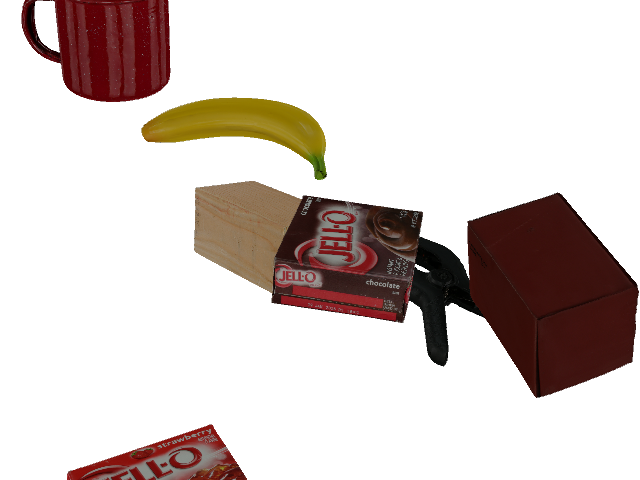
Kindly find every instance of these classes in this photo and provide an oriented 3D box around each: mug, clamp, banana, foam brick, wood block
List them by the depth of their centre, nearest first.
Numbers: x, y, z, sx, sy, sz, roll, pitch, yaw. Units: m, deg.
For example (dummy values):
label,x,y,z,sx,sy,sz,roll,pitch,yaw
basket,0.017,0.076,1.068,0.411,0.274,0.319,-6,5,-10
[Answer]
label,x,y,z,sx,sy,sz,roll,pitch,yaw
foam brick,0.108,0.024,0.507,0.051,0.053,0.078,-16,41,-9
mug,-0.166,-0.156,0.797,0.117,0.081,0.093,5,32,3
banana,-0.073,-0.106,1.004,0.198,0.037,0.069,12,47,23
clamp,0.129,0.049,1.045,0.120,0.039,0.171,-4,44,-26
wood block,-0.065,-0.005,1.297,0.090,0.090,0.206,-8,19,-34

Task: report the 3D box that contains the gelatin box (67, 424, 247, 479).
label,x,y,z,sx,sy,sz,roll,pitch,yaw
gelatin box,-0.087,0.142,0.585,0.089,0.030,0.073,-15,27,-20

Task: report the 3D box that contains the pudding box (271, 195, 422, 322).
label,x,y,z,sx,sy,sz,roll,pitch,yaw
pudding box,0.020,0.010,0.733,0.090,0.039,0.113,9,24,6
